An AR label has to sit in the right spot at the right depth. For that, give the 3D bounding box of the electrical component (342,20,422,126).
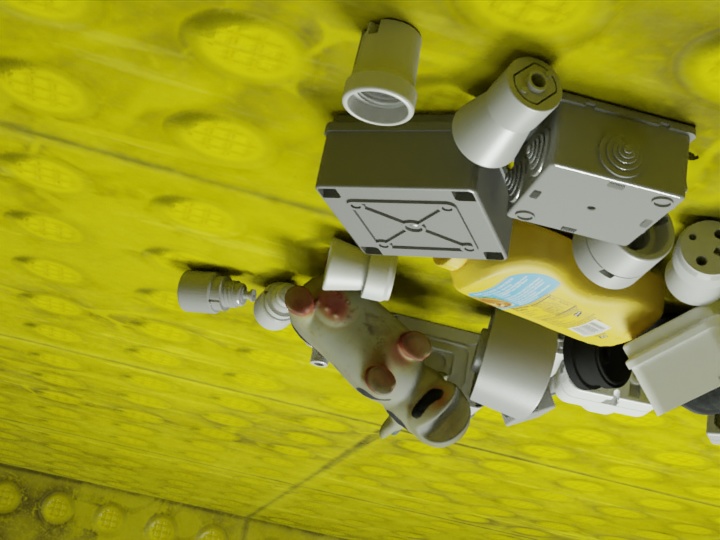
[{"bbox_3d":[0.014,-0.109,0.593,0.040,0.046,0.040,10,159,4],"label":"electrical component"}]

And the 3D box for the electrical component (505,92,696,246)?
[{"bbox_3d":[0.144,-0.058,0.657,0.100,0.048,0.099,14,159,-7],"label":"electrical component"}]

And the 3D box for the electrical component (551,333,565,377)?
[{"bbox_3d":[0.173,0.071,0.988,0.044,0.044,0.065,13,154,-6],"label":"electrical component"}]

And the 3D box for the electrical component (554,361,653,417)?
[{"bbox_3d":[0.236,0.103,1.020,0.095,0.053,0.059,12,159,-2],"label":"electrical component"}]

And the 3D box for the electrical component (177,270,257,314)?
[{"bbox_3d":[-0.136,0.021,1.018,0.078,0.040,0.040,4,158,19],"label":"electrical component"}]

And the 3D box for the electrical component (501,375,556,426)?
[{"bbox_3d":[0.175,0.110,1.065,0.077,0.065,0.047,-14,165,-16],"label":"electrical component"}]

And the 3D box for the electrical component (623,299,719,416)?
[{"bbox_3d":[0.257,0.063,0.819,0.078,0.057,0.113,-33,166,26],"label":"electrical component"}]

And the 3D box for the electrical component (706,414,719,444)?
[{"bbox_3d":[0.399,0.156,1.084,0.083,0.047,0.076,0,157,27],"label":"electrical component"}]

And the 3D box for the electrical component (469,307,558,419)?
[{"bbox_3d":[0.134,0.079,0.950,0.064,0.099,0.099,16,160,5],"label":"electrical component"}]

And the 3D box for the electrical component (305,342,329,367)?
[{"bbox_3d":[-0.034,0.062,1.039,0.048,0.062,0.048,10,159,4],"label":"electrical component"}]

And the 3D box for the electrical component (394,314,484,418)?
[{"bbox_3d":[0.067,0.097,1.059,0.113,0.078,0.057,14,156,-8],"label":"electrical component"}]

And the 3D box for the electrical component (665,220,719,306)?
[{"bbox_3d":[0.240,-0.005,0.750,0.045,0.045,0.055,8,159,9],"label":"electrical component"}]

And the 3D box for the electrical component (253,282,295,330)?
[{"bbox_3d":[-0.074,0.030,1.009,0.040,0.040,0.078,17,159,-14],"label":"electrical component"}]

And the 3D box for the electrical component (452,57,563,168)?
[{"bbox_3d":[0.086,-0.091,0.612,0.044,0.044,0.065,17,154,-15],"label":"electrical component"}]

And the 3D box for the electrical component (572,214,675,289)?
[{"bbox_3d":[0.179,-0.021,0.729,0.055,0.055,0.047,15,155,-11],"label":"electrical component"}]

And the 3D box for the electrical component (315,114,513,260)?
[{"bbox_3d":[0.040,-0.053,0.711,0.109,0.056,0.108,3,158,21],"label":"electrical component"}]

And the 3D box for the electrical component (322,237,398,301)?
[{"bbox_3d":[0.000,0.000,0.886,0.055,0.045,0.045,12,159,-3],"label":"electrical component"}]
